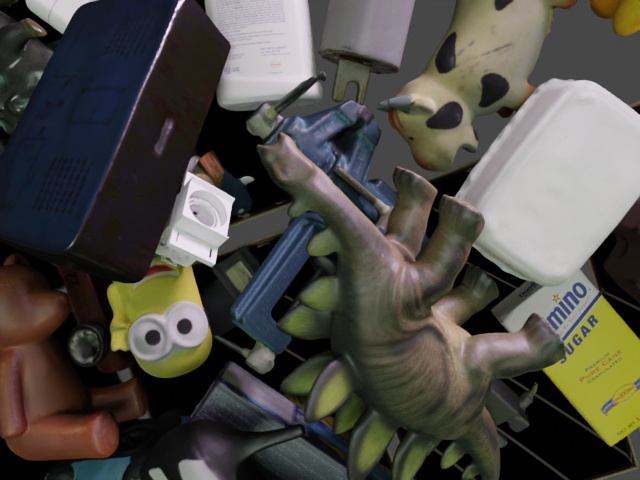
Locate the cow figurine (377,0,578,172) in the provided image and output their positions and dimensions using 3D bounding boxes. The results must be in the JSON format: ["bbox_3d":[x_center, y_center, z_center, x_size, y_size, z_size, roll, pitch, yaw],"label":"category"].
[{"bbox_3d":[0.135,-0.155,0.489,0.127,0.085,0.194,18,102,-7],"label":"cow figurine"}]

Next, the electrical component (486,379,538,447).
[{"bbox_3d":[0.175,0.162,0.560,0.102,0.045,0.078,37,127,-1],"label":"electrical component"}]

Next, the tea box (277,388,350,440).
[{"bbox_3d":[-0.055,0.247,0.566,0.098,0.068,0.169,39,99,-4],"label":"tea box"}]

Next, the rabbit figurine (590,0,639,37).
[{"bbox_3d":[0.302,-0.239,0.427,0.162,0.173,0.121,-19,102,0],"label":"rabbit figurine"}]

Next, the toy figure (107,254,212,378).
[{"bbox_3d":[-0.151,0.037,0.503,0.082,0.089,0.180,-27,70,6],"label":"toy figure"}]

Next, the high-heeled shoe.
[{"bbox_3d":[-0.041,0.253,0.433,0.145,0.086,0.248,-22,93,8],"label":"high-heeled shoe"}]

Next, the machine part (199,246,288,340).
[{"bbox_3d":[-0.109,0.072,0.557,0.139,0.039,0.084,-40,102,6],"label":"machine part"}]

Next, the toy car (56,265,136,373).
[{"bbox_3d":[-0.225,0.030,0.514,0.053,0.089,0.202,-23,86,14],"label":"toy car"}]

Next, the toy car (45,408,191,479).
[{"bbox_3d":[-0.189,0.246,0.551,0.162,0.109,0.102,-12,102,7],"label":"toy car"}]

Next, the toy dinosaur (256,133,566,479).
[{"bbox_3d":[0.086,0.107,0.443,0.198,0.105,0.470,-40,120,0],"label":"toy dinosaur"}]

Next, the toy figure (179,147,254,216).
[{"bbox_3d":[-0.135,-0.071,0.526,0.154,0.064,0.058,37,54,-4],"label":"toy figure"}]

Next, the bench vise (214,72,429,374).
[{"bbox_3d":[-0.007,-0.001,0.477,0.223,0.129,0.240,46,68,-29],"label":"bench vise"}]

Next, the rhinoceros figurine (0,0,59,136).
[{"bbox_3d":[-0.288,-0.158,0.507,0.112,0.073,0.190,-45,95,6],"label":"rhinoceros figurine"}]

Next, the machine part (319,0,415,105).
[{"bbox_3d":[0.053,-0.242,0.482,0.079,0.079,0.243,12,98,0],"label":"machine part"}]

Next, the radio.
[{"bbox_3d":[-0.172,-0.088,0.434,0.131,0.073,0.229,6,69,28],"label":"radio"}]

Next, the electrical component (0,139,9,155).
[{"bbox_3d":[-0.324,-0.069,0.536,0.075,0.048,0.119,-31,98,6],"label":"electrical component"}]

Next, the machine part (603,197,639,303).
[{"bbox_3d":[0.370,-0.012,0.477,0.201,0.087,0.201,33,93,-20],"label":"machine part"}]

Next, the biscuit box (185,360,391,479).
[{"bbox_3d":[-0.022,0.197,0.493,0.203,0.059,0.063,35,96,-3],"label":"biscuit box"}]

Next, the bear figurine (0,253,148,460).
[{"bbox_3d":[-0.263,0.106,0.528,0.132,0.120,0.195,-9,94,3],"label":"bear figurine"}]
